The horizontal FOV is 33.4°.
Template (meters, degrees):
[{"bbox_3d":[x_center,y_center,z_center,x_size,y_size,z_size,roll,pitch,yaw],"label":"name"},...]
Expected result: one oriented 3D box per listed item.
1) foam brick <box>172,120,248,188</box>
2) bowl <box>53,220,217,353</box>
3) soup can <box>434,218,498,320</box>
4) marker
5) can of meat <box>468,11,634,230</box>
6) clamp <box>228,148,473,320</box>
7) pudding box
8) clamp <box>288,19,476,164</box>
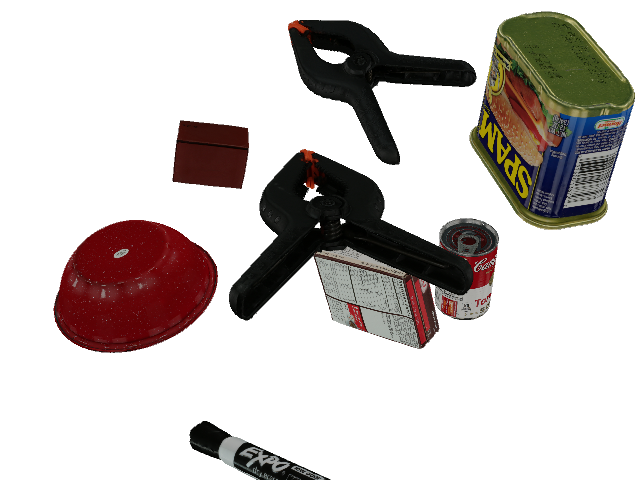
[{"bbox_3d":[-0.119,-0.094,1.161,0.078,0.051,0.053,6,30,-6],"label":"foam brick"},{"bbox_3d":[-0.182,0.030,1.010,0.162,0.055,0.162,-7,41,6],"label":"bowl"},{"bbox_3d":[0.169,0.035,1.250,0.068,0.102,0.068,0,38,0],"label":"soup can"},{"bbox_3d":[-0.031,0.130,0.614,0.121,0.020,0.020,16,10,38],"label":"marker"},{"bbox_3d":[0.133,-0.071,0.618,0.057,0.084,0.102,-9,45,-15],"label":"can of meat"},{"bbox_3d":[0.017,-0.010,0.783,0.164,0.036,0.210,-2,30,-2],"label":"clamp"},{"bbox_3d":[0.053,0.048,1.023,0.114,0.090,0.039,14,43,36],"label":"pudding box"},{"bbox_3d":[0.048,-0.150,0.936,0.120,0.172,0.039,-36,-25,-21],"label":"clamp"}]
